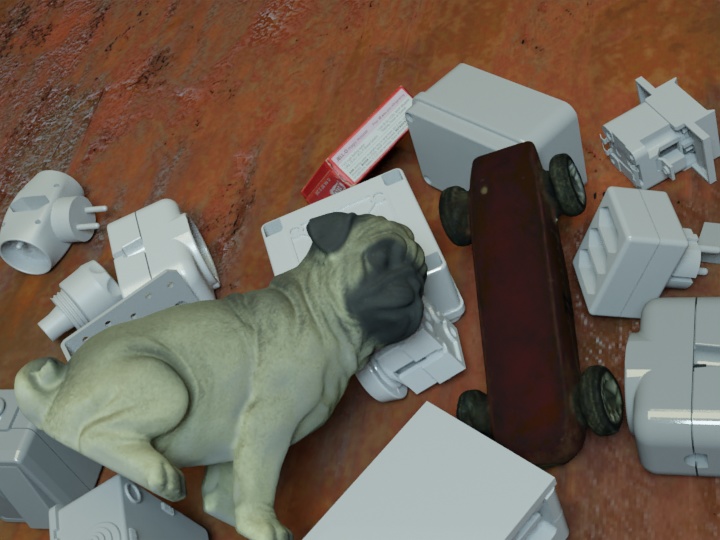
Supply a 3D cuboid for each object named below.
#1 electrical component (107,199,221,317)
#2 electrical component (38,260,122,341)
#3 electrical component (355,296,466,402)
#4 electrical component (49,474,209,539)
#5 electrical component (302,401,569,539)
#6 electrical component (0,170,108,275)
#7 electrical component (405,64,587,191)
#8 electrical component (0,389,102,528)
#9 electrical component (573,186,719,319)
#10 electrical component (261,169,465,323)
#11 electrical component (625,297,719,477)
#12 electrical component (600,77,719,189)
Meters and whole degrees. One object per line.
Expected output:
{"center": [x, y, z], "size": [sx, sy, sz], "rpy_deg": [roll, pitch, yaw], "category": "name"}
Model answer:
{"center": [-0.141, -0.004, 0.783], "size": [0.059, 0.053, 0.095], "rpy_deg": [-25, 45, 0], "category": "electrical component"}
{"center": [-0.207, 0.026, 0.790], "size": [0.062, 0.043, 0.043], "rpy_deg": [-41, 47, -15], "category": "electrical component"}
{"center": [0.027, 0.050, 0.659], "size": [0.055, 0.066, 0.048], "rpy_deg": [-33, 35, 20], "category": "electrical component"}
{"center": [-0.119, 0.169, 0.582], "size": [0.048, 0.099, 0.099], "rpy_deg": [-32, 44, 11], "category": "electrical component"}
{"center": [0.027, 0.157, 0.557], "size": [0.089, 0.061, 0.150], "rpy_deg": [28, 64, 39], "category": "electrical component"}
{"center": [-0.240, -0.040, 0.865], "size": [0.079, 0.043, 0.077], "rpy_deg": [-3, 48, 20], "category": "electrical component"}
{"center": [0.093, -0.084, 0.742], "size": [0.057, 0.078, 0.113], "rpy_deg": [-41, 47, -20], "category": "electrical component"}
{"center": [-0.213, 0.116, 0.671], "size": [0.062, 0.096, 0.061], "rpy_deg": [-3, 49, 20], "category": "electrical component"}
{"center": [0.179, -0.008, 0.650], "size": [0.077, 0.065, 0.047], "rpy_deg": [5, 44, -12], "category": "electrical component"}
{"center": [0.000, 0.000, 0.718], "size": [0.109, 0.056, 0.108], "rpy_deg": [-23, 45, 2], "category": "electrical component"}
{"center": [0.178, 0.062, 0.587], "size": [0.059, 0.053, 0.095], "rpy_deg": [-2, 49, 22], "category": "electrical component"}
{"center": [0.202, -0.089, 0.726], "size": [0.064, 0.042, 0.081], "rpy_deg": [-28, 44, -2], "category": "electrical component"}
